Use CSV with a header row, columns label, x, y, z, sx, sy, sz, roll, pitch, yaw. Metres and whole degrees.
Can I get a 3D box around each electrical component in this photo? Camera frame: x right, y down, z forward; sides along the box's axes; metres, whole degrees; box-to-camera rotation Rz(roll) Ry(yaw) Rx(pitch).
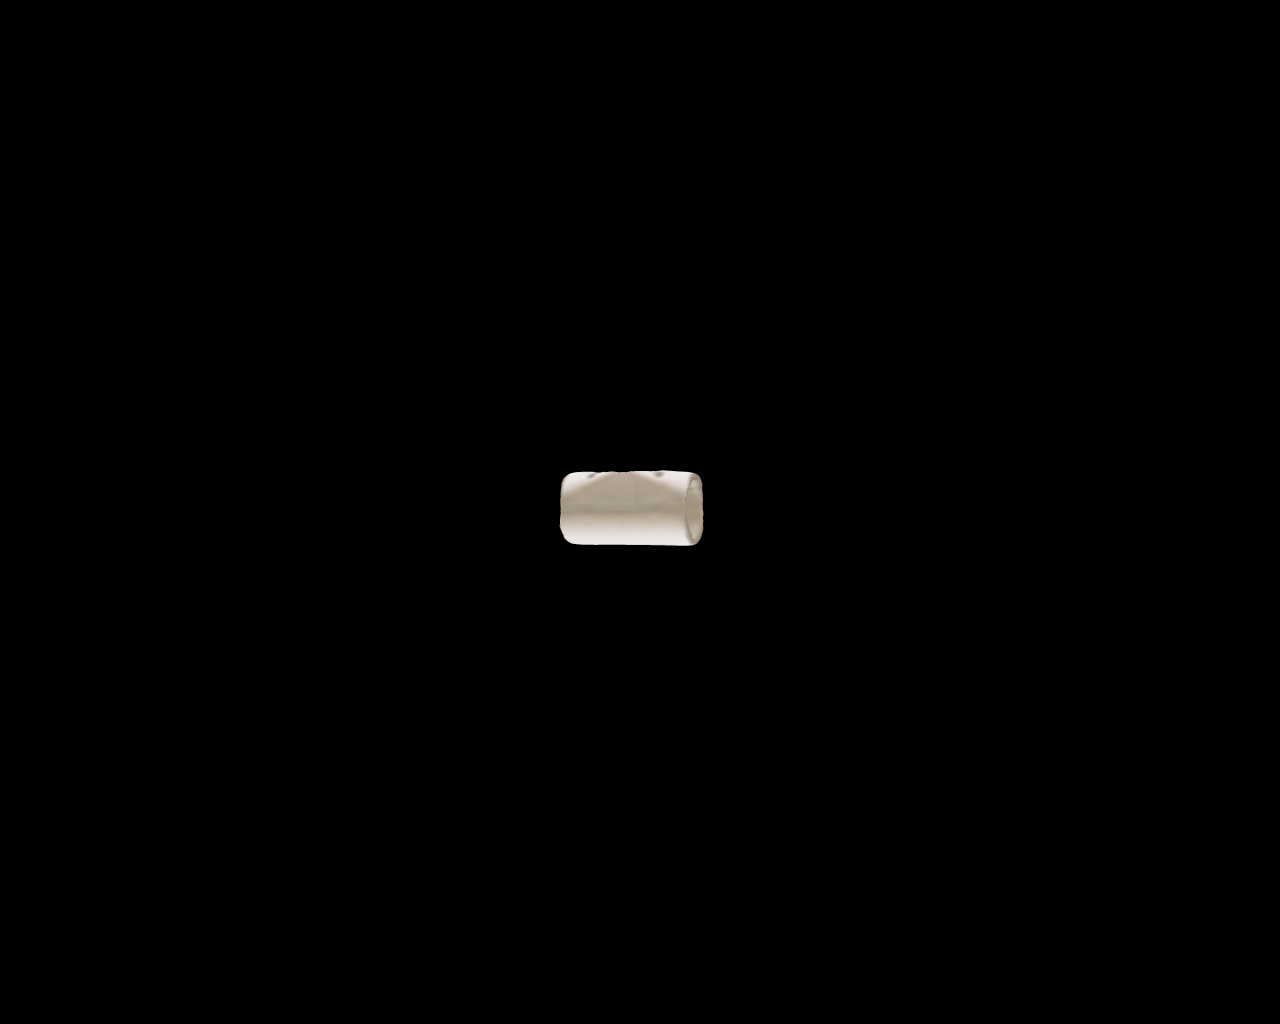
label,x,y,z,sx,sy,sz,roll,pitch,yaw
electrical component,0.001,-0.003,0.650,0.077,0.044,0.079,0,0,17
